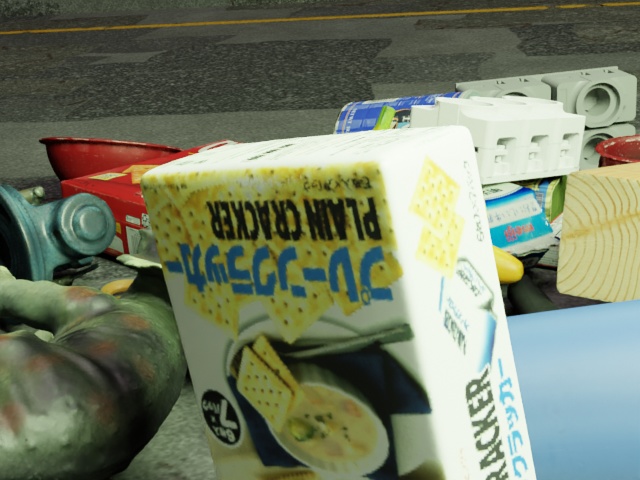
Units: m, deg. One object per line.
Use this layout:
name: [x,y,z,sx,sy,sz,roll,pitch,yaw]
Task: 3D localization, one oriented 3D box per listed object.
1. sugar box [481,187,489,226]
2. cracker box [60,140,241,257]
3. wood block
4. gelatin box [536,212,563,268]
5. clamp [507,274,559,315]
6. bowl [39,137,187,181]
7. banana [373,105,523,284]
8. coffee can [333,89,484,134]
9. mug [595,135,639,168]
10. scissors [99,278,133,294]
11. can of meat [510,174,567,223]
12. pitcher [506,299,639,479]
sugar box: [0.086,0.024,0.692,0.048,0.093,0.176,-5,-13,4]
cracker box: [-0.122,-0.041,1.062,0.213,0.072,0.164,-21,26,-41]
wood block: [0.272,-0.011,0.810,0.091,0.090,0.205,12,14,40]
gelatin box: [0.237,0.004,0.922,0.089,0.030,0.073,9,24,30]
clamp: [0.170,0.069,0.741,0.165,0.036,0.209,10,20,37]
bowl: [-0.227,-0.077,1.171,0.162,0.055,0.162,3,0,0]
banana: [0.081,-0.024,0.862,0.037,0.070,0.198,12,36,-55]
coffee can: [0.098,-0.098,1.104,0.141,0.103,0.102,-1,18,31]
mug: [0.292,-0.049,0.979,0.093,0.081,0.117,-12,21,-20]
scissors: [-0.125,0.059,0.865,0.202,0.016,0.096,4,22,23]
can of meat: [0.186,-0.039,1.015,0.084,0.057,0.102,5,21,21]
pitcher: [0.184,0.091,0.567,0.243,0.149,0.145,-5,39,8]
